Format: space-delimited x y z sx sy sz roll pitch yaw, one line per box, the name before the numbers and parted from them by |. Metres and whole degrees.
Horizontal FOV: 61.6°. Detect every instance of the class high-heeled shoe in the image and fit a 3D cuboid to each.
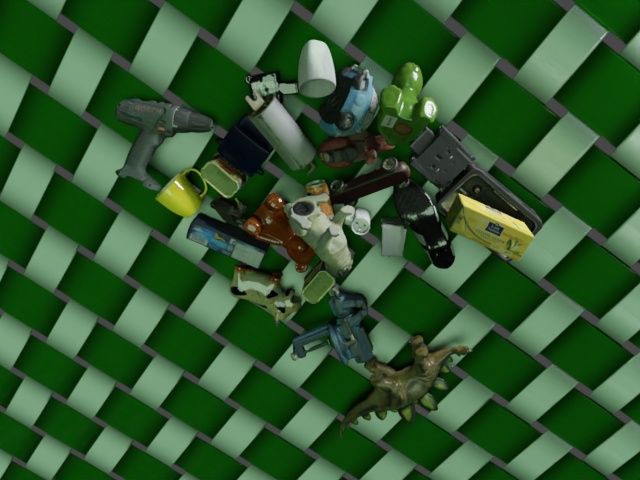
high-heeled shoe | 0.256 -0.045 1.306 0.086 0.145 0.248 -26 78 18

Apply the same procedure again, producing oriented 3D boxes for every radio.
radio | 0.397 -0.067 1.260 0.229 0.073 0.131 37 111 -9

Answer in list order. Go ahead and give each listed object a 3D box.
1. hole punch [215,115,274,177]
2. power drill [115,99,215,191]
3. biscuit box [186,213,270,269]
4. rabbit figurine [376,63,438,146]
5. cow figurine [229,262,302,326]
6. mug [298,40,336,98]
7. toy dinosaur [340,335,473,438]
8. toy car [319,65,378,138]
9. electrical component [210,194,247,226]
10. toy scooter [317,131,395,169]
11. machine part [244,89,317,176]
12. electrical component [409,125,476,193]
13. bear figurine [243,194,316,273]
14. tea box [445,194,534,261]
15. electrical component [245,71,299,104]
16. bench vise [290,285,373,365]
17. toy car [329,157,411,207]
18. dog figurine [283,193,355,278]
hole punch | -0.175 -0.214 1.262 0.142 0.092 0.115 36 115 -12
power drill | -0.383 -0.223 1.266 0.232 0.086 0.207 20 101 3
biscuit box | -0.233 0.001 1.364 0.203 0.063 0.059 24 113 -3
rabbit figurine | 0.189 -0.296 1.164 0.121 0.170 0.159 12 154 3
cow figurine | -0.141 0.142 1.399 0.195 0.085 0.127 19 106 -4
mug | -0.012 -0.373 1.181 0.081 0.109 0.107 3 77 -20
toy dinosaur | 0.209 0.404 1.454 0.471 0.105 0.198 -32 108 22
toy car | 0.074 -0.299 1.197 0.103 0.109 0.161 16 107 -38
electrical component | -0.222 -0.075 1.327 0.102 0.045 0.078 21 160 35
toy scooter | 0.079 -0.200 1.211 0.184 0.135 0.075 -8 111 11
machine part | -0.083 -0.241 1.218 0.079 0.079 0.243 -32 124 17
electrical component | 0.270 -0.193 1.234 0.134 0.058 0.115 39 108 -10
bear figurine | -0.080 -0.011 1.309 0.196 0.132 0.120 44 90 -4
tea box | 0.372 -0.030 1.187 0.170 0.098 0.068 23 112 -3
electrical component | -0.106 -0.345 1.221 0.119 0.048 0.074 -7 111 9
bench vise | 0.025 0.240 1.399 0.241 0.129 0.223 -24 109 7
toy car | 0.113 -0.134 1.255 0.202 0.053 0.089 -19 150 25
dog figurine | -0.003 -0.001 1.272 0.173 0.121 0.190 30 144 23
